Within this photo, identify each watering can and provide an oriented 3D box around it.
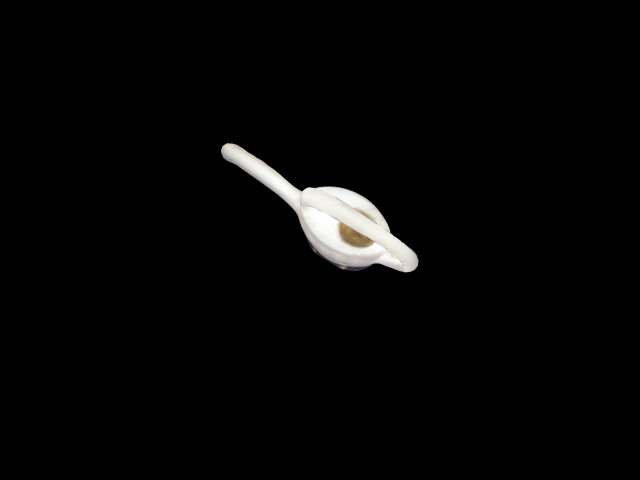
[{"bbox_3d":[0.003,-0.043,0.850,0.349,0.105,0.222,31,-9,7],"label":"watering can"}]
